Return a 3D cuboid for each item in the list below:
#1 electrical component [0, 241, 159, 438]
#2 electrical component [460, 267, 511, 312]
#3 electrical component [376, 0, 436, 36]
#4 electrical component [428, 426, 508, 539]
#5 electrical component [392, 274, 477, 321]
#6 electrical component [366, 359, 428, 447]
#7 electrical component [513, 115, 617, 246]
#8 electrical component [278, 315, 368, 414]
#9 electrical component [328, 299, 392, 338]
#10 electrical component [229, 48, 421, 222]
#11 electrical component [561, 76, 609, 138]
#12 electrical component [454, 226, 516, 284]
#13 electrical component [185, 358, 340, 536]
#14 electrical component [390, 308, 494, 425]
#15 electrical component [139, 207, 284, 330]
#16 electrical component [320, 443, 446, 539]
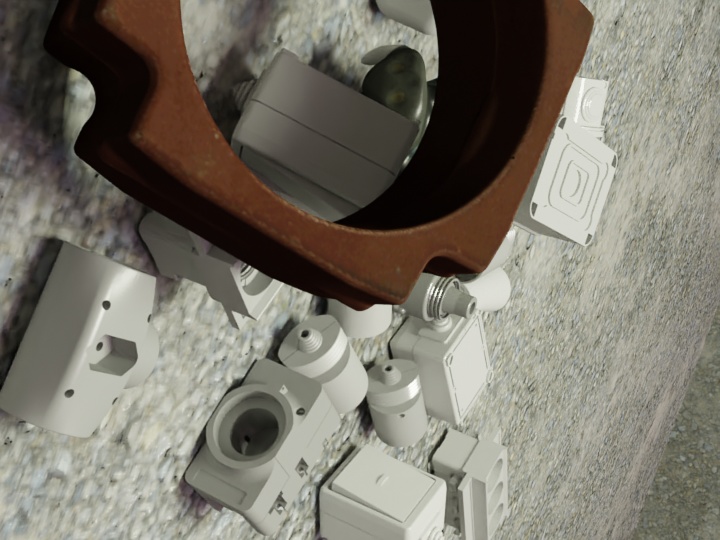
[{"bbox_3d":[-0.119,0.034,0.492,0.077,0.043,0.079,-68,155,-3],"label":"electrical component"},{"bbox_3d":[0.094,0.020,0.917,0.065,0.044,0.044,-17,123,-54],"label":"electrical component"},{"bbox_3d":[0.050,-0.191,0.640,0.059,0.054,0.095,-23,138,-57],"label":"electrical component"},{"bbox_3d":[0.108,0.214,1.062,0.078,0.063,0.121,-52,150,-33],"label":"electrical component"},{"bbox_3d":[0.058,0.019,0.815,0.048,0.062,0.048,-44,145,-43],"label":"electrical component"},{"bbox_3d":[0.027,0.099,0.836,0.043,0.043,0.081,-55,151,-29],"label":"electrical component"},{"bbox_3d":[0.133,-0.069,0.788,0.113,0.057,0.078,19,89,-54],"label":"electrical component"},{"bbox_3d":[-0.025,0.059,0.701,0.043,0.043,0.081,-60,153,-20],"label":"electrical component"},{"bbox_3d":[0.000,0.000,0.707,0.043,0.043,0.081,-43,144,-44],"label":"electrical component"},{"bbox_3d":[-0.028,-0.063,0.552,0.061,0.096,0.062,-63,-176,-13],"label":"electrical component"},{"bbox_3d":[0.167,-0.138,0.898,0.080,0.080,0.051,-15,116,-60],"label":"electrical component"},{"bbox_3d":[0.101,-0.019,0.896,0.081,0.043,0.043,-24,130,-57],"label":"electrical component"},{"bbox_3d":[-0.059,0.106,0.658,0.089,0.050,0.055,-58,153,-21],"label":"electrical component"},{"bbox_3d":[0.063,0.067,0.872,0.061,0.061,0.096,-51,141,-35],"label":"electrical component"},{"bbox_3d":[-0.070,-0.013,0.531,0.042,0.064,0.081,-55,151,-28],"label":"electrical component"},{"bbox_3d":[0.023,0.184,0.829,0.062,0.096,0.061,-42,143,-45],"label":"electrical component"}]
